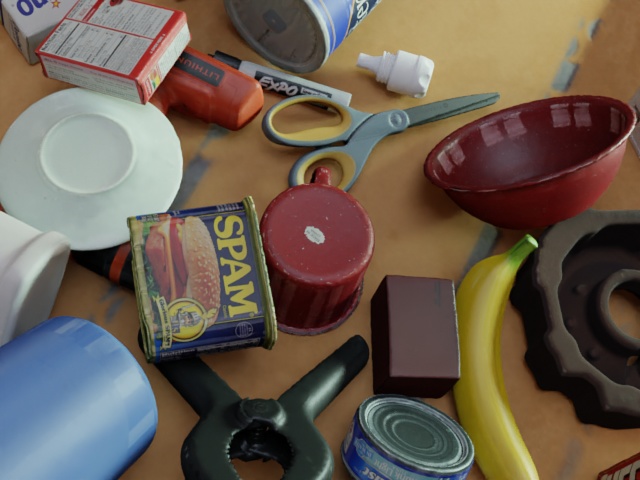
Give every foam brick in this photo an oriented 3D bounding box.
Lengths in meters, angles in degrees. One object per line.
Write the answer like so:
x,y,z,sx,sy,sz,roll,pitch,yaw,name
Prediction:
0.068,0.070,0.768,0.053,0.051,0.078,4,64,-9,foam brick

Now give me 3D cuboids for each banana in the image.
0.123,0.095,0.760,0.037,0.070,0.198,13,70,-37,banana

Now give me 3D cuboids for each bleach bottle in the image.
-0.297,-0.014,0.717,0.251,0.103,0.068,29,32,5,bleach bottle

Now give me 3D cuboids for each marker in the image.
-0.034,-0.128,0.863,0.121,0.020,0.020,18,63,-1,marker

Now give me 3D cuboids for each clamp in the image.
-0.051,0.117,0.688,0.164,0.036,0.210,8,31,-1,clamp

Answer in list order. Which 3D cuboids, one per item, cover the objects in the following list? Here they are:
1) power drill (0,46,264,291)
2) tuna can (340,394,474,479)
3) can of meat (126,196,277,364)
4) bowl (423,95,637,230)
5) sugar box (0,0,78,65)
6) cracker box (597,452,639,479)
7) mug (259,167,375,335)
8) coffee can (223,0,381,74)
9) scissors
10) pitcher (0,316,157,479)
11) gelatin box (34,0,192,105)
-0.116,-0.052,0.790,0.184,0.057,0.187,27,63,4,power drill
0.059,0.141,0.717,0.086,0.034,0.086,17,23,-8,tuna can
-0.080,0.027,0.706,0.084,0.057,0.102,-8,74,-12,can of meat
0.163,-0.053,0.814,0.162,0.162,0.055,-30,116,-22,bowl
-0.239,-0.234,0.862,0.093,0.048,0.176,-31,73,-22,sugar box
0.204,0.232,0.652,0.072,0.164,0.213,24,63,-1,cracker box
-0.005,0.001,0.771,0.093,0.081,0.117,12,64,-3,mug
0.003,-0.218,0.865,0.103,0.103,0.140,37,64,8,coffee can
0.053,-0.075,0.848,0.201,0.016,0.096,0,80,-14,scissors
-0.211,0.151,0.616,0.242,0.149,0.145,-39,117,-48,pitcher
-0.150,-0.141,0.777,0.089,0.030,0.073,16,57,18,gelatin box
